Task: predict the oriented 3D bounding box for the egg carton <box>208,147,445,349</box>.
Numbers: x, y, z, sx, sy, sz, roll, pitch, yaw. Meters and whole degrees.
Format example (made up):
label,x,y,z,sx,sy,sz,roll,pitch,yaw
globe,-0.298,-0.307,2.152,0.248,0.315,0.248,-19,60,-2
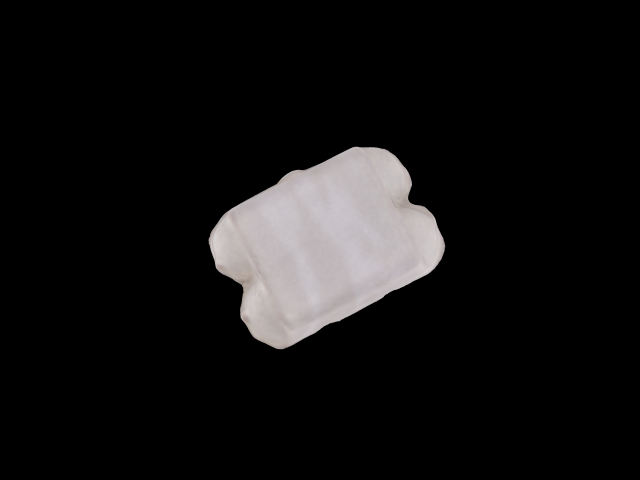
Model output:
label,x,y,z,sx,sy,sz,roll,pitch,yaw
egg carton,0.004,0.001,0.400,0.150,0.069,0.107,-28,83,-4
